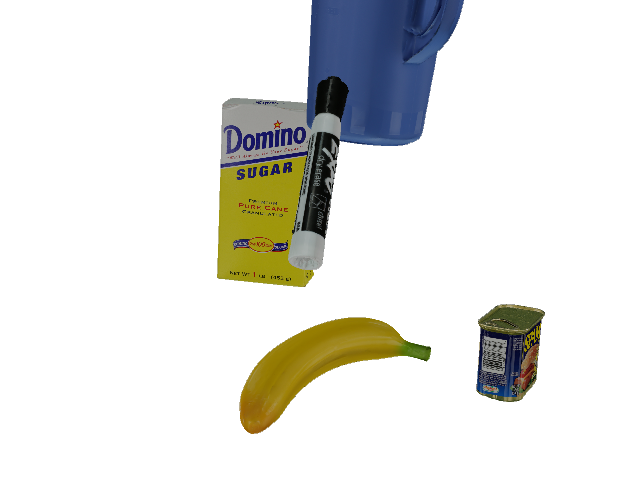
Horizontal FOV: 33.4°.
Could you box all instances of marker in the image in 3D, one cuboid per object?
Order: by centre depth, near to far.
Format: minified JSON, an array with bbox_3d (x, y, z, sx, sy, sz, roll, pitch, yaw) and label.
[{"bbox_3d":[0.000,-0.041,0.605,0.020,0.121,0.020,7,-26,3],"label":"marker"}]

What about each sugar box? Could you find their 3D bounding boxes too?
[{"bbox_3d":[-0.051,-0.047,1.041,0.093,0.176,0.048,5,17,9],"label":"sugar box"}]

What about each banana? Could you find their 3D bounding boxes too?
[{"bbox_3d":[-0.001,0.094,0.822,0.197,0.037,0.070,-18,27,-42],"label":"banana"}]

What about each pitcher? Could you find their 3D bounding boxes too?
[{"bbox_3d":[0.058,-0.209,0.940,0.145,0.243,0.149,8,15,7],"label":"pitcher"}]

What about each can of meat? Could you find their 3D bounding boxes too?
[{"bbox_3d":[0.211,0.125,1.193,0.058,0.084,0.102,8,13,25],"label":"can of meat"}]
